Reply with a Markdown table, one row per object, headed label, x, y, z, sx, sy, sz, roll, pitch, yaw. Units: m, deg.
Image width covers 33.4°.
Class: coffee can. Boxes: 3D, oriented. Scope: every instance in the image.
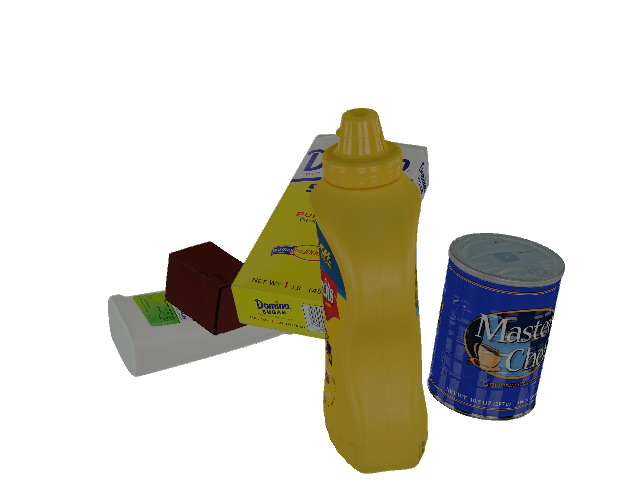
| label | x | y | z | sx | sy | sz | roll | pitch | yaw |
| --- | --- | --- | --- | --- | --- | --- | --- | --- | --- |
| coffee can | 0.158 | 0.077 | 0.971 | 0.103 | 0.140 | 0.103 | 6 | 23 | -3 |

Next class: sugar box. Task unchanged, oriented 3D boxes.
| label | x | y | z | sx | sy | sz | roll | pitch | yaw |
| --- | --- | --- | --- | --- | --- | --- | --- | --- | --- |
| sugar box | 0.012 | -0.008 | 0.781 | 0.093 | 0.176 | 0.048 | 9 | -42 | 18 |

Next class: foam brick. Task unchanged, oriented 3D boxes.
| label | x | y | z | sx | sy | sz | roll | pitch | yaw |
| --- | --- | --- | --- | --- | --- | --- | --- | --- | --- |
| foam brick | -0.101 | 0.044 | 0.993 | 0.052 | 0.051 | 0.078 | -16 | 35 | -41 |

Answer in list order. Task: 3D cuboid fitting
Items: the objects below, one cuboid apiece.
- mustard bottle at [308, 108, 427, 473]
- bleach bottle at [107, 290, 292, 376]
| label | x | y | z | sx | sy | sz | roll | pitch | yaw |
| --- | --- | --- | --- | --- | --- | --- | --- | --- | --- |
| mustard bottle | 0.026 | 0.022 | 0.573 | 0.058 | 0.192 | 0.096 | -5 | 26 | -3 |
| bleach bottle | -0.109 | 0.084 | 1.228 | 0.250 | 0.068 | 0.103 | -12 | 34 | -23 |
